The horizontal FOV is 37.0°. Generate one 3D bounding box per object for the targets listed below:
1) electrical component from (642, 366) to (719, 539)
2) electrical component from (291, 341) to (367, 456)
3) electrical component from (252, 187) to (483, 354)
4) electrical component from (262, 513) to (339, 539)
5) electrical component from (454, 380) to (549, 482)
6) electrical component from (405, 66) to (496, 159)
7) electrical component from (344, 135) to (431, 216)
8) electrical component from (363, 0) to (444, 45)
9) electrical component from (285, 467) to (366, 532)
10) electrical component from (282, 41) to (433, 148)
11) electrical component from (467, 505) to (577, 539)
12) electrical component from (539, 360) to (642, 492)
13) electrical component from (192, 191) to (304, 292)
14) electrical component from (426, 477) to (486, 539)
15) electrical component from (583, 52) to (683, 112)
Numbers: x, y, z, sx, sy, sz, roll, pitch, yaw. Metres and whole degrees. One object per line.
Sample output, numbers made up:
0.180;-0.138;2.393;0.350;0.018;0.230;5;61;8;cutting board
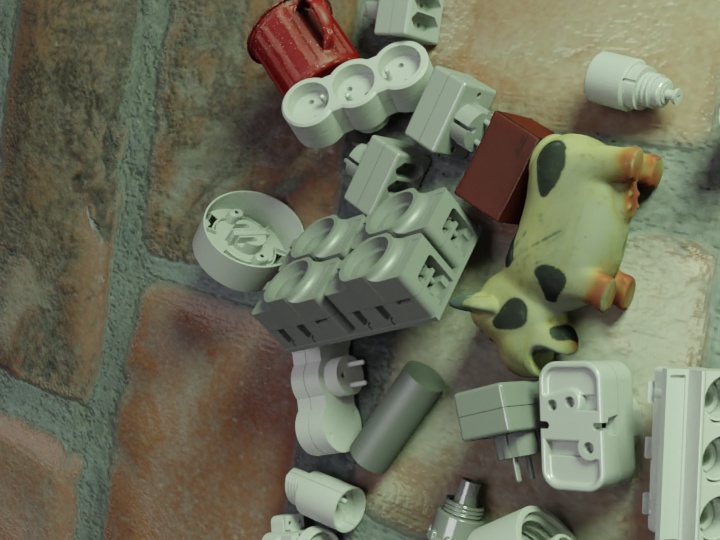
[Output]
0.236;0.129;0.751;0.063;0.079;0.121;-179;92;-72;electrical component
-0.022;0.100;0.999;0.074;0.052;0.138;-15;77;41;electrical component
0.000;0.000;0.922;0.186;0.060;0.105;-16;35;44;electrical component
-0.053;0.270;1.015;0.057;0.058;0.078;-12;79;44;electrical component
0.123;0.128;0.845;0.047;0.083;0.075;-21;74;40;electrical component
0.090;-0.125;0.914;0.077;0.047;0.065;39;113;36;electrical component
0.013;-0.092;0.982;0.077;0.047;0.065;40;113;36;electrical component
0.032;-0.241;0.973;0.077;0.047;0.065;12;96;42;electrical component
-0.039;0.213;1.014;0.081;0.043;0.043;13;96;42;electrical component
0.005;-0.149;0.975;0.138;0.073;0.052;-21;60;8;electrical component
0.138;0.231;0.814;0.060;0.108;0.108;-38;63;27;electrical component
0.175;0.116;0.815;0.054;0.059;0.095;-5;84;42;electrical component
-0.113;-0.028;1.062;0.064;0.099;0.099;-53;56;34;electrical component
0.085;0.206;0.903;0.048;0.048;0.062;17;92;41;electrical component
0.207;-0.139;0.814;0.078;0.040;0.040;25;104;40;electrical component
